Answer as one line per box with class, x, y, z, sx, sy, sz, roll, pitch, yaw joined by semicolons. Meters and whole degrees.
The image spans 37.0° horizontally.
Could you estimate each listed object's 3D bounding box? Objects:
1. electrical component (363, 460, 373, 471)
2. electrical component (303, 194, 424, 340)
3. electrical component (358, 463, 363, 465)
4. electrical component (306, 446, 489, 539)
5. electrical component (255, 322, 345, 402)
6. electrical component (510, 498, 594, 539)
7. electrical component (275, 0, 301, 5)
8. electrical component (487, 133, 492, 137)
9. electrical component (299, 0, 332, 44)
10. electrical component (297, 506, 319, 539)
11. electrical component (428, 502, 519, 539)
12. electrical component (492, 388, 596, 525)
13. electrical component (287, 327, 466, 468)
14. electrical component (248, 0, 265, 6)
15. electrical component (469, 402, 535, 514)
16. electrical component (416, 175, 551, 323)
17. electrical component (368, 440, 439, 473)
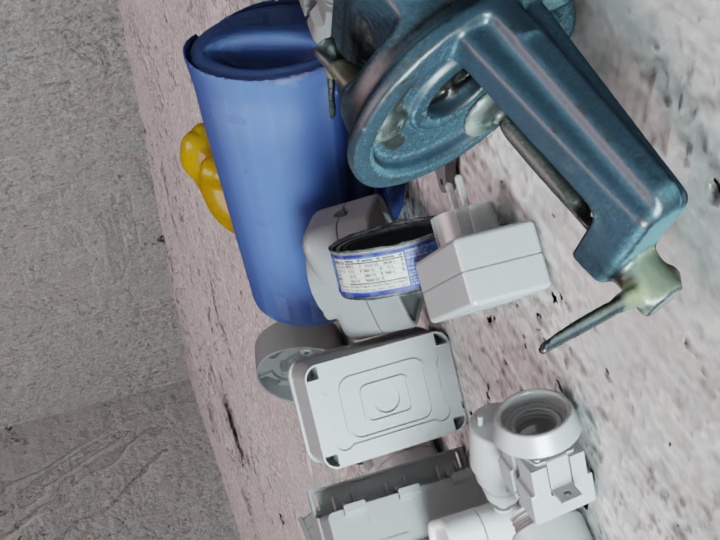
electrical component;0.018;0.126;0.932;0.077;0.044;0.079;91;160;-46
electrical component;0.000;0.000;0.774;0.053;0.059;0.095;-70;-40;-56
electrical component;0.007;0.144;1.003;0.044;0.044;0.065;105;153;-63
electrical component;0.033;0.178;0.763;0.063;0.121;0.078;129;126;-70
electrical component;-0.058;0.094;1.102;0.099;0.099;0.064;93;165;-51
electrical component;0.106;0.146;0.608;0.043;0.043;0.062;97;156;-55
electrical component;-0.042;-0.233;0.772;0.042;0.064;0.081;70;179;-64
electrical component;0.043;-0.121;0.599;0.099;0.064;0.099;26;120;59
electrical component;-0.009;-0.186;0.705;0.057;0.058;0.078;103;150;-67
electrical component;0.023;0.287;0.945;0.105;0.060;0.186;50;-177;-34
electrical component;0.089;0.199;0.692;0.053;0.059;0.095;123;132;-71
electrical component;0.099;0.099;0.586;0.066;0.048;0.055;-128;20;-59
electrical component;0.011;0.091;0.782;0.057;0.113;0.078;177;79;-73
electrical component;-0.060;-0.211;0.884;0.048;0.055;0.066;-157;54;-73
electrical component;0.087;0.117;0.658;0.040;0.040;0.078;-124;23;-54
electrical component;0.063;-0.016;0.609;0.083;0.047;0.075;142;113;-75
electrical component;0.042;0.192;0.885;0.138;0.052;0.073;95;156;-55
